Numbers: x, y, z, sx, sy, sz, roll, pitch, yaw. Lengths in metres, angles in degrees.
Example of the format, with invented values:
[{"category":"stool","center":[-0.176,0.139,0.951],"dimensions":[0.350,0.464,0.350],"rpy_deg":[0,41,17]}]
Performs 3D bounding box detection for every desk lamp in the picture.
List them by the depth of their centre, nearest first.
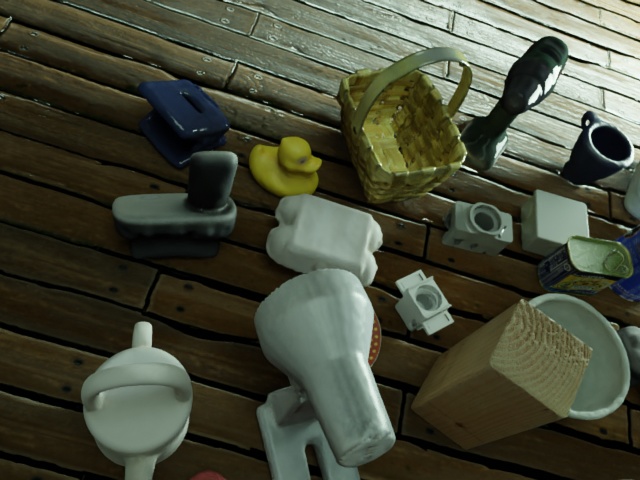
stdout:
[{"category":"desk lamp","center":[0.004,0.160,0.591],"dimensions":[0.118,0.213,0.203],"rpy_deg":[-9,66,-20]}]

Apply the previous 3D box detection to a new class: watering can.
[{"category":"watering can","center":[-0.171,0.163,0.550],"dimensions":[0.101,0.194,0.172],"rpy_deg":[-21,70,-24]}]

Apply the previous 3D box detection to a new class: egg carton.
[{"category":"egg carton","center":[0.007,0.003,0.759],"dimensions":[0.150,0.069,0.107],"rpy_deg":[17,60,-7]}]

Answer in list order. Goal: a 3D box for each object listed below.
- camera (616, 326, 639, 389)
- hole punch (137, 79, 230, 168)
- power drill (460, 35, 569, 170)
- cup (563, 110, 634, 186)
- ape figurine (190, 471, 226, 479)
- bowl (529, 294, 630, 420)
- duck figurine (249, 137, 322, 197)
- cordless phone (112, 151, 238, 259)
[{"category":"camera","center":[0.473,0.187,0.777],"dimensions":[0.143,0.100,0.137],"rpy_deg":[1,63,-15]},{"category":"hole punch","center":[-0.186,-0.174,0.785],"dimensions":[0.101,0.091,0.108],"rpy_deg":[-38,78,-29]},{"category":"power drill","center":[0.290,-0.204,0.869],"dimensions":[0.075,0.208,0.230],"rpy_deg":[36,59,5]},{"category":"cup","center":[0.444,-0.145,0.948],"dimensions":[0.092,0.095,0.117],"rpy_deg":[-6,65,-19]},{"category":"ape figurine","center":[-0.108,0.268,0.572],"dimensions":[0.078,0.092,0.076],"rpy_deg":[-1,63,-16]},{"category":"bowl","center":[0.315,0.160,0.761],"dimensions":[0.168,0.074,0.167],"rpy_deg":[7,61,-12]},{"category":"duck figurine","center":[-0.045,-0.111,0.795],"dimensions":[0.104,0.086,0.077],"rpy_deg":[24,59,-2]},{"category":"cordless phone","center":[-0.168,-0.055,0.672],"dimensions":[0.148,0.185,0.094],"rpy_deg":[-5,64,-18]}]
